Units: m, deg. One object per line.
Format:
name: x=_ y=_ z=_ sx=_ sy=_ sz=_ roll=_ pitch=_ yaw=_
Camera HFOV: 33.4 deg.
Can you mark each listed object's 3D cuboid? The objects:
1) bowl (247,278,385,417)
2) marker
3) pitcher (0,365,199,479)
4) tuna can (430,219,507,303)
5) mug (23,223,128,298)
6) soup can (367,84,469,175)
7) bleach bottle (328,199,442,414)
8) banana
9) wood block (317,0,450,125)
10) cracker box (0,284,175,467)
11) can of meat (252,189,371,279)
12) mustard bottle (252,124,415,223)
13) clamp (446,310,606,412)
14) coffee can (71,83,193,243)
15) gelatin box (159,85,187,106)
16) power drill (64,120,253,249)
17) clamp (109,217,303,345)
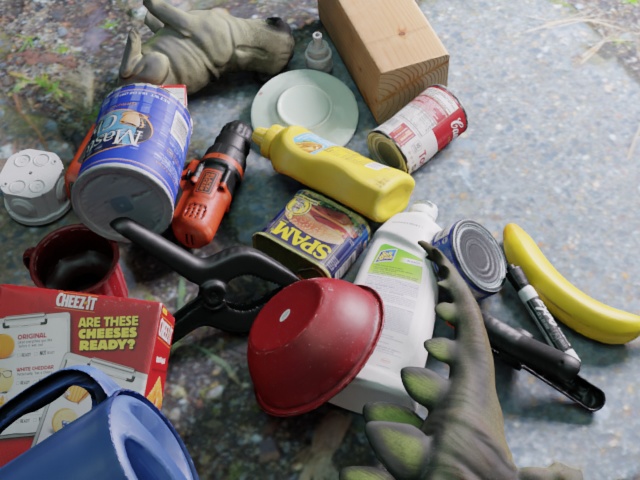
bowl: x=-0.017 y=0.090 z=1.035 sx=0.162 sy=0.055 sz=0.162 roll=-32 pitch=29 yaw=20
marker: x=0.225 y=0.077 z=1.088 sx=0.020 sy=0.020 sz=0.121 roll=-25 pitch=70 yaw=-14
pitcher: x=-0.232 y=0.225 z=0.882 sx=0.243 sy=0.145 sz=0.149 roll=-30 pitch=41 yaw=10
tuna can: x=0.155 y=0.022 z=1.110 sx=0.086 sy=0.034 sz=0.086 roll=24 pitch=50 yaw=-34
mug: x=-0.259 y=0.040 z=1.122 sx=0.117 sy=0.081 sz=0.093 roll=15 pitch=56 yaw=15
soup can: x=0.112 y=-0.124 z=1.228 sx=0.102 sy=0.068 sz=0.069 roll=-38 pitch=61 yaw=-21
bleach bottle: x=0.083 y=0.061 z=1.101 sx=0.103 sy=0.068 sz=0.250 roll=14 pitch=54 yaw=14
banana: x=0.257 y=0.053 z=1.113 sx=0.198 sy=0.037 sz=0.069 roll=36 pitch=45 yaw=24
wood block: x=0.073 y=-0.253 z=1.310 sx=0.090 sy=0.090 sz=0.206 roll=-17 pitch=55 yaw=-10
cracker box: x=-0.238 y=0.160 z=1.007 sx=0.164 sy=0.072 sz=0.213 roll=6 pitch=73 yaw=7
can of meat: x=-0.007 y=0.001 z=1.152 sx=0.102 sy=0.057 sz=0.083 roll=29 pitch=58 yaw=21
mustard bottle: x=0.005 y=-0.083 z=1.196 sx=0.192 sy=0.058 sz=0.096 roll=27 pitch=22 yaw=22
clamp: x=0.203 y=0.113 z=1.048 sx=0.039 sy=0.120 sz=0.172 roll=-50 pitch=45 yaw=-9
coffee can: x=-0.193 y=-0.081 z=1.109 sx=0.103 sy=0.103 sz=0.140 roll=1 pitch=44 yaw=4
gelatin box: x=-0.188 y=-0.141 z=1.220 sx=0.073 sy=0.030 sz=0.089 roll=-3 pitch=43 yaw=-6
power drill: x=-0.182 y=-0.081 z=1.221 sx=0.188 sy=0.057 sz=0.184 roll=10 pitch=49 yaw=12
clamp: x=-0.117 y=0.044 z=1.089 sx=0.209 sy=0.164 sz=0.036 roll=-9 pitch=21 yaw=-12
